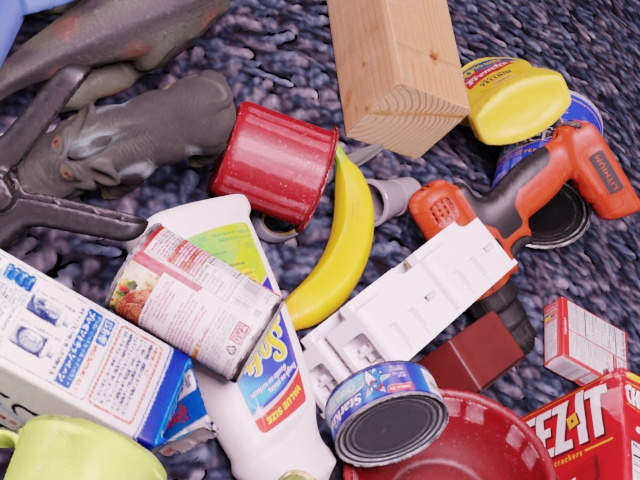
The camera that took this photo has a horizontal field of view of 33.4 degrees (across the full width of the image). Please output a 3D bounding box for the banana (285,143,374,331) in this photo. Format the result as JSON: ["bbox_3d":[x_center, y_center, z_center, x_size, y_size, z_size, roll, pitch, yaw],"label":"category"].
[{"bbox_3d":[0.011,0.006,0.911,0.069,0.037,0.197,26,53,-16],"label":"banana"}]

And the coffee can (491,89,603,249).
[{"bbox_3d":[0.233,-0.075,1.097,0.102,0.103,0.140,34,45,-14],"label":"coffee can"}]

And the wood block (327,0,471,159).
[{"bbox_3d":[0.074,-0.199,1.069,0.090,0.090,0.206,15,53,-31],"label":"wood block"}]

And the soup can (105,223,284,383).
[{"bbox_3d":[-0.083,0.043,0.718,0.102,0.069,0.068,30,44,3],"label":"soup can"}]

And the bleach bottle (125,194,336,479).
[{"bbox_3d":[-0.050,0.093,0.789,0.102,0.068,0.251,-16,74,-43],"label":"bleach bottle"}]

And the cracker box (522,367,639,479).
[{"bbox_3d":[0.192,0.224,0.810,0.072,0.164,0.213,30,47,-21],"label":"cracker box"}]

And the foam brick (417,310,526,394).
[{"bbox_3d":[0.129,0.105,0.926,0.078,0.053,0.051,-26,79,-47],"label":"foam brick"}]

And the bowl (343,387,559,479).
[{"bbox_3d":[0.096,0.193,0.809,0.162,0.055,0.162,2,47,-3],"label":"bowl"}]

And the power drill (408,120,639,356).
[{"bbox_3d":[0.197,-0.008,0.979,0.187,0.057,0.184,-34,101,-7],"label":"power drill"}]

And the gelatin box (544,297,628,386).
[{"bbox_3d":[0.260,0.108,1.043,0.089,0.030,0.073,29,45,-19],"label":"gelatin box"}]

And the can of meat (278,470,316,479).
[{"bbox_3d":[-0.041,0.210,0.695,0.057,0.084,0.102,43,44,-6],"label":"can of meat"}]

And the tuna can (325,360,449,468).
[{"bbox_3d":[0.047,0.126,0.770,0.086,0.086,0.034,12,38,-32],"label":"tuna can"}]

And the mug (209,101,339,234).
[{"bbox_3d":[-0.039,-0.067,0.873,0.081,0.093,0.117,20,23,-10],"label":"mug"}]

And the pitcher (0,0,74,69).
[{"bbox_3d":[-0.239,-0.204,0.741,0.144,0.149,0.242,38,48,-38],"label":"pitcher"}]

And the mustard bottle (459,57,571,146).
[{"bbox_3d":[0.179,-0.150,1.092,0.058,0.096,0.192,61,1,-19],"label":"mustard bottle"}]

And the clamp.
[{"bbox_3d":[-0.201,-0.028,0.704,0.120,0.171,0.039,63,7,-5],"label":"clamp"}]

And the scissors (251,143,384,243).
[{"bbox_3d":[-0.015,-0.069,0.961,0.096,0.016,0.201,44,43,-4],"label":"scissors"}]
